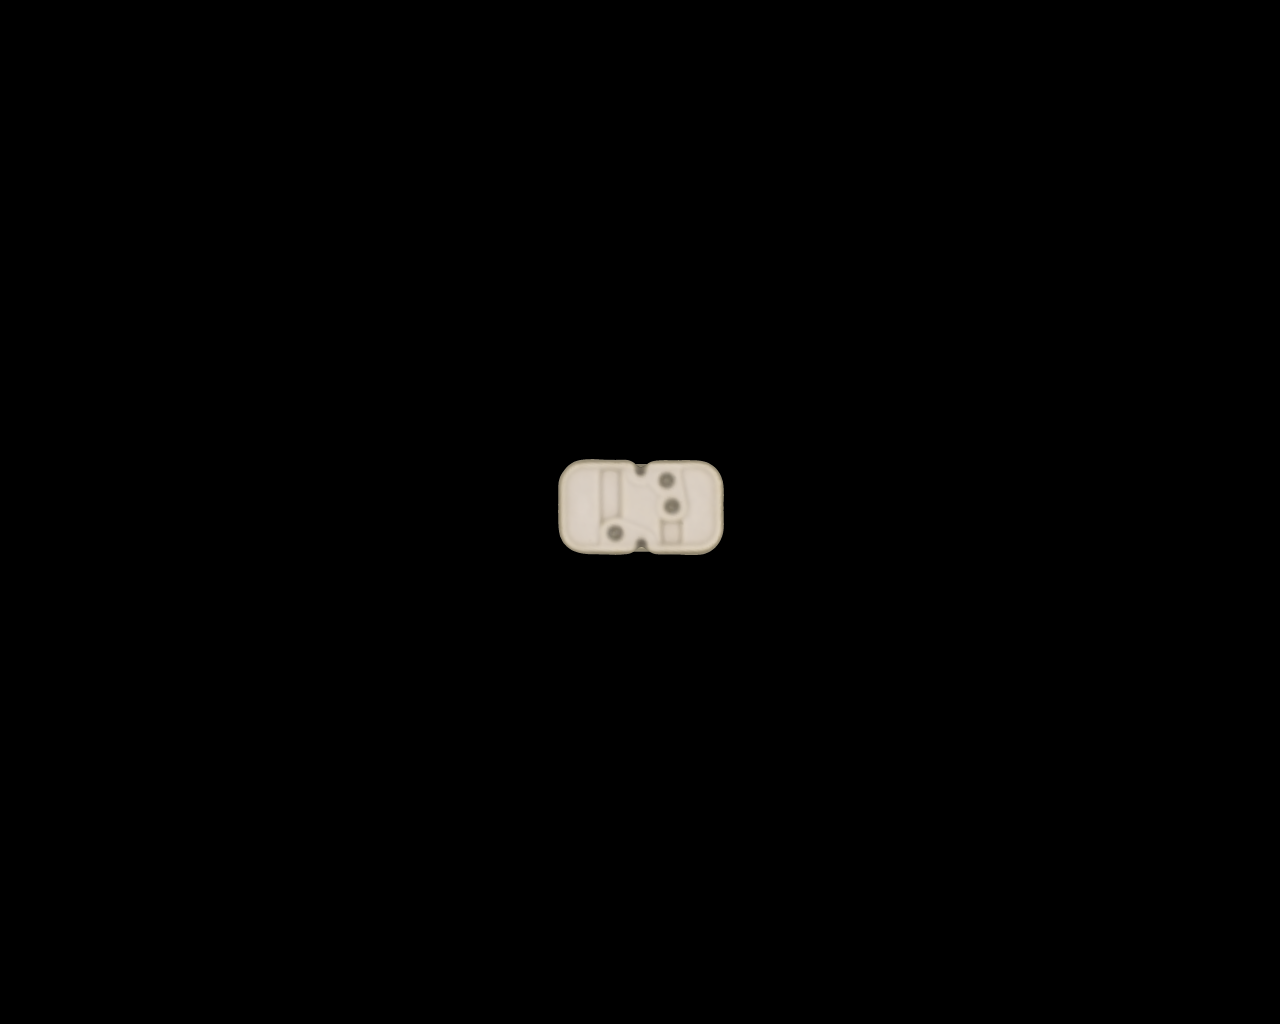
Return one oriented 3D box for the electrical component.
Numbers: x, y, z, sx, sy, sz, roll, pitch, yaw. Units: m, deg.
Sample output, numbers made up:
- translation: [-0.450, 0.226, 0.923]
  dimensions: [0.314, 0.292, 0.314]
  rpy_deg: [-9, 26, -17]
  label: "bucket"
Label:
- translation: [0.001, -0.003, 0.650]
  dimensions: [0.095, 0.053, 0.059]
  rpy_deg: [0, 0, 0]
  label: "electrical component"
